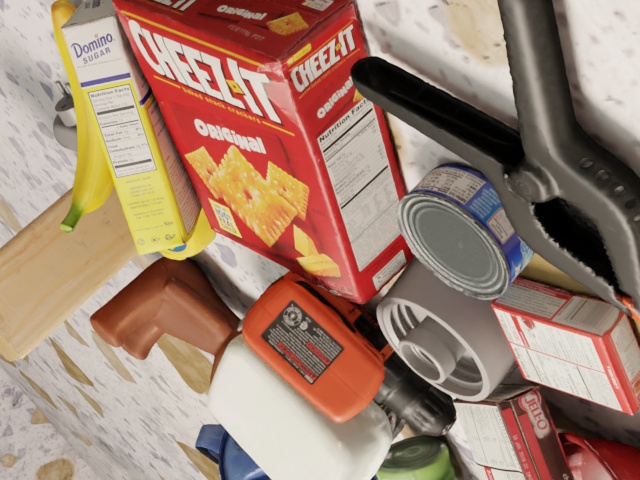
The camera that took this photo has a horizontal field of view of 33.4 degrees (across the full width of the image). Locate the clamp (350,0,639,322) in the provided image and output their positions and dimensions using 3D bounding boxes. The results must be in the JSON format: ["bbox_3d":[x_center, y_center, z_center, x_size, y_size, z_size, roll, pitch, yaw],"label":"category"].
[{"bbox_3d":[0.110,-0.042,0.572,0.210,0.036,0.165,52,156,-16],"label":"clamp"}]

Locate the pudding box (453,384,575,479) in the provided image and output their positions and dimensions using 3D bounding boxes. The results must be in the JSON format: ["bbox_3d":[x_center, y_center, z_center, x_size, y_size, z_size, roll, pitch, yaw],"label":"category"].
[{"bbox_3d":[0.140,0.151,0.768,0.114,0.039,0.090,145,106,-77],"label":"pudding box"}]

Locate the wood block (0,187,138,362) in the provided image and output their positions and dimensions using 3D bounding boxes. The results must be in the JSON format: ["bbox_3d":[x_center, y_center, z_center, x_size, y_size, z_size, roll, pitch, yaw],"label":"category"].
[{"bbox_3d":[-0.244,0.013,1.025,0.090,0.205,0.091,50,156,-10],"label":"wood block"}]

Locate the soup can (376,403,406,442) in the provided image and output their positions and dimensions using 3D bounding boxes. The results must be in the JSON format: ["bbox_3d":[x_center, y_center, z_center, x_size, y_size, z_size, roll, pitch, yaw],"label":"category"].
[{"bbox_3d":[0.024,0.138,0.960,0.102,0.068,0.068,32,153,28],"label":"soup can"}]

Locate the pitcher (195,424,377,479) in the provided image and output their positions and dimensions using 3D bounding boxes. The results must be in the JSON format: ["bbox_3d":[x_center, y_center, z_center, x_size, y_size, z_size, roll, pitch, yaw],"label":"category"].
[{"bbox_3d":[-0.016,0.246,1.087,0.149,0.145,0.242,57,177,30],"label":"pitcher"}]

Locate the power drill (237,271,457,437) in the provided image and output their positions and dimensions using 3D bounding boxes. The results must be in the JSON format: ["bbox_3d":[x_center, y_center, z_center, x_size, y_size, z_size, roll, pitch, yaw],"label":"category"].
[{"bbox_3d":[0.023,0.090,0.808,0.184,0.057,0.187,40,-176,11],"label":"power drill"}]

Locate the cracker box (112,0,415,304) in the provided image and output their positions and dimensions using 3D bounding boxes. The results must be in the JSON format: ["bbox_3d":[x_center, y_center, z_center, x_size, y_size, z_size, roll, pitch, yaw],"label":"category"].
[{"bbox_3d":[-0.034,-0.072,0.714,0.164,0.072,0.213,26,149,38],"label":"cracker box"}]

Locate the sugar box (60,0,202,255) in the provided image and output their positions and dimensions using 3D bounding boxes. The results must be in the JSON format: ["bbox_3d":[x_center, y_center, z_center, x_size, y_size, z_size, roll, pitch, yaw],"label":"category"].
[{"bbox_3d":[-0.132,-0.088,0.776,0.093,0.048,0.176,-84,-21,-64],"label":"sugar box"}]

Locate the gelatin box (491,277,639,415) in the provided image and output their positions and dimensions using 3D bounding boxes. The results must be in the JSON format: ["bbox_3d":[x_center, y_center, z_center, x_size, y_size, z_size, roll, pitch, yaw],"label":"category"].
[{"bbox_3d":[0.159,0.065,0.674,0.089,0.030,0.073,16,144,49],"label":"gelatin box"}]

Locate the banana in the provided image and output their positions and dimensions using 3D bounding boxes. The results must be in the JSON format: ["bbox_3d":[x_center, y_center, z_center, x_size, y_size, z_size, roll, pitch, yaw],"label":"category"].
[{"bbox_3d":[-0.197,-0.107,0.908,0.037,0.069,0.198,5,110,12],"label":"banana"}]

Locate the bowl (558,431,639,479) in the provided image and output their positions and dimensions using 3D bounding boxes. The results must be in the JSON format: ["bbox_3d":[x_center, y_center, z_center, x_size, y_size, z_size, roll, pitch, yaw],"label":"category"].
[{"bbox_3d":[0.215,0.198,0.719,0.162,0.055,0.162,163,90,-79],"label":"bowl"}]

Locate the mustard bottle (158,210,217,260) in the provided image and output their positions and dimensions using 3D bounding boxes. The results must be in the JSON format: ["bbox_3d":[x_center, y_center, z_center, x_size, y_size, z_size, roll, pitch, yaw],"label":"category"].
[{"bbox_3d":[-0.133,-0.038,0.948,0.096,0.058,0.192,39,156,20],"label":"mustard bottle"}]

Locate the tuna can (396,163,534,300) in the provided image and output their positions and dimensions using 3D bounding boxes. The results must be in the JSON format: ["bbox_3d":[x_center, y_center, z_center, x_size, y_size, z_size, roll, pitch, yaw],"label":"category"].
[{"bbox_3d":[0.091,-0.006,0.665,0.086,0.033,0.086,36,155,20],"label":"tuna can"}]
